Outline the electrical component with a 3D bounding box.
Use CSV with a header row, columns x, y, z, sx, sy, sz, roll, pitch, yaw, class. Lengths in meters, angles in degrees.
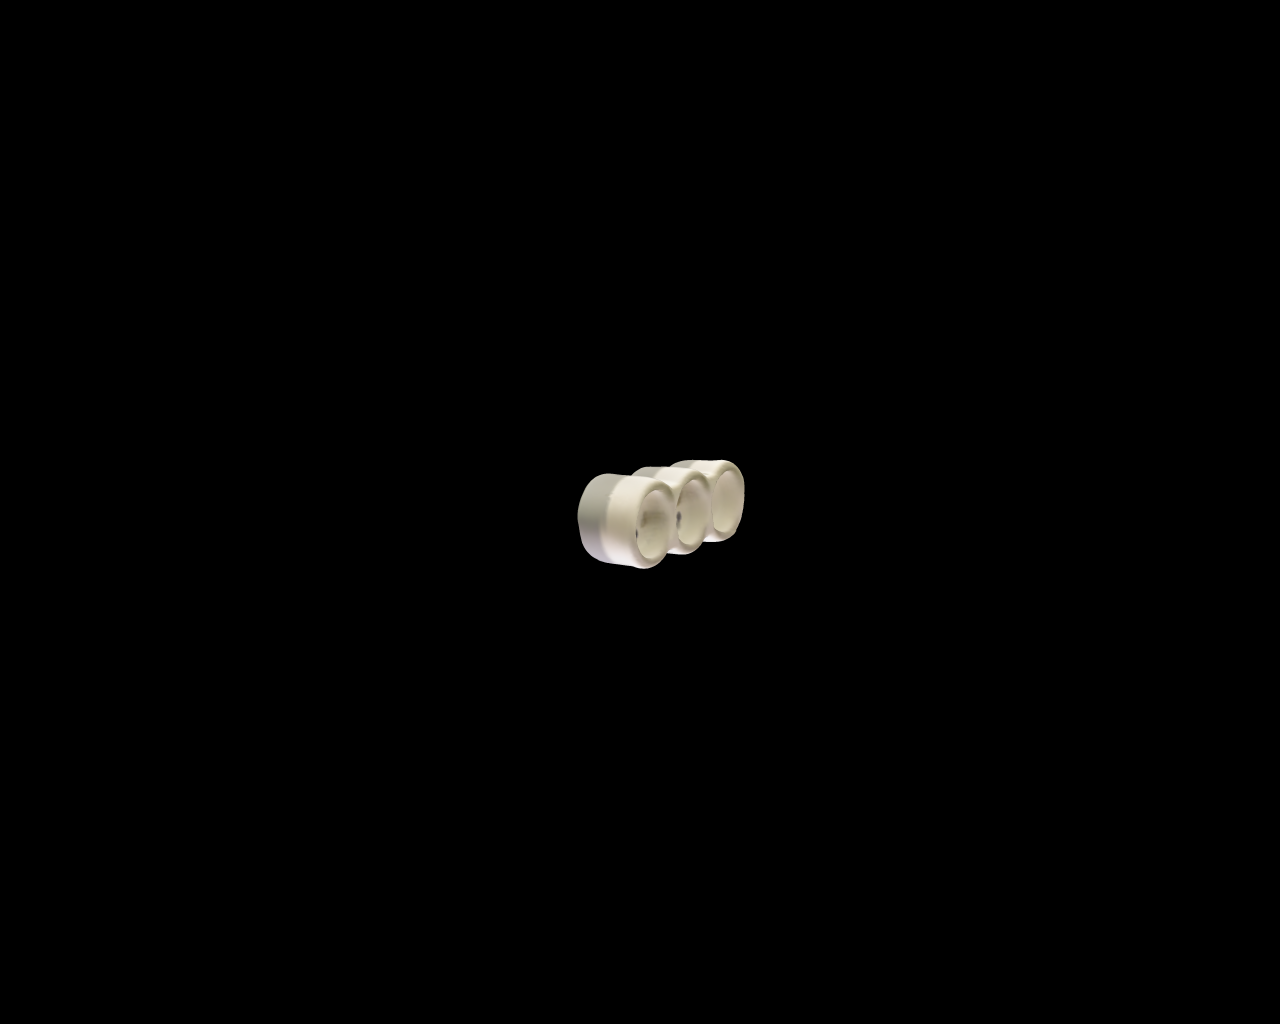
x,y,z,sx,sy,sz,roll,pitch,yaw,class
0.001,-0.003,0.650,0.074,0.052,0.138,6,11,31,electrical component
